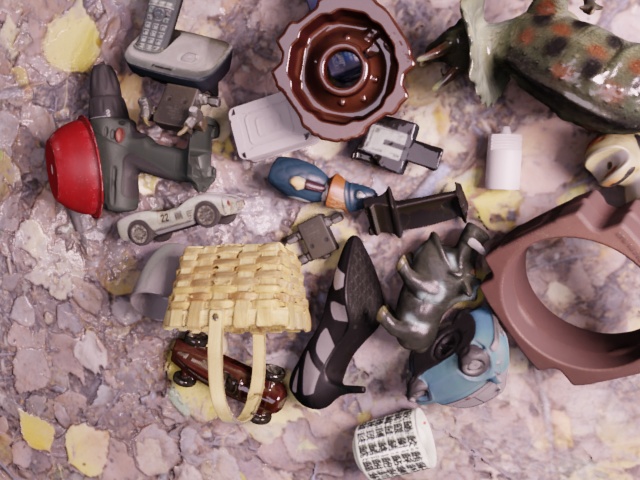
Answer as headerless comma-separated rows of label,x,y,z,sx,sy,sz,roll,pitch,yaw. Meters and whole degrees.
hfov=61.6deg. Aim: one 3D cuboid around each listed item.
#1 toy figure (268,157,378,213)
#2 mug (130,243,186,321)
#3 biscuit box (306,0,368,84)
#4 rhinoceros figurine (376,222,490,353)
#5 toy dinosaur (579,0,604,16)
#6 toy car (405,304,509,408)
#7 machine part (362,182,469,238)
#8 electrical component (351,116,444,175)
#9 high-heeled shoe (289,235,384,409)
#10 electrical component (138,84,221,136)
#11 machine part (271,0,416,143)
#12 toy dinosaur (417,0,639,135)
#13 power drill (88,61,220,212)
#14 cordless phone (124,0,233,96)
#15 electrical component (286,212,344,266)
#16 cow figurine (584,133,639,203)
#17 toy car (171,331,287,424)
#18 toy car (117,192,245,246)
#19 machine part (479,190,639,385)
toy figure,0.005,-0.075,0.761,0.155,0.064,0.057,21,138,8
mug,-0.225,0.065,0.823,0.081,0.109,0.107,-9,50,23
biscuit box,0.018,-0.319,0.731,0.059,0.063,0.202,-18,91,16
rhinoceros figurine,0.153,0.059,0.717,0.112,0.073,0.190,31,94,17
toy dinosaur,0.321,-0.444,0.559,0.105,0.198,0.471,10,92,17
toy car,0.193,0.172,0.715,0.103,0.109,0.161,41,114,-10
machine part,0.130,-0.041,0.729,0.139,0.039,0.084,-9,135,8
electrical component,0.109,-0.128,0.733,0.119,0.048,0.074,17,100,13
high-heeled shoe,0.013,0.122,0.789,0.145,0.086,0.248,-8,76,44
electrical component,-0.197,-0.178,0.740,0.102,0.045,0.078,20,83,16
machine part,0.031,-0.215,0.679,0.179,0.056,0.179,2,104,9
toy dinosaur,0.297,-0.185,0.597,0.405,0.131,0.192,34,74,22
power drill,-0.262,-0.154,0.817,0.207,0.086,0.231,5,96,10
cordless phone,-0.191,-0.313,0.781,0.147,0.088,0.184,17,96,14
electrical component,-0.002,-0.002,0.789,0.094,0.021,0.063,-26,89,16
cow figurine,0.403,-0.067,0.631,0.195,0.085,0.127,28,59,-2
toy car,-0.147,0.212,0.837,0.202,0.053,0.089,22,104,11
toy car,-0.210,-0.034,0.816,0.202,0.073,0.056,-14,92,16
machine part,0.313,0.058,0.634,0.201,0.087,0.201,56,137,3
